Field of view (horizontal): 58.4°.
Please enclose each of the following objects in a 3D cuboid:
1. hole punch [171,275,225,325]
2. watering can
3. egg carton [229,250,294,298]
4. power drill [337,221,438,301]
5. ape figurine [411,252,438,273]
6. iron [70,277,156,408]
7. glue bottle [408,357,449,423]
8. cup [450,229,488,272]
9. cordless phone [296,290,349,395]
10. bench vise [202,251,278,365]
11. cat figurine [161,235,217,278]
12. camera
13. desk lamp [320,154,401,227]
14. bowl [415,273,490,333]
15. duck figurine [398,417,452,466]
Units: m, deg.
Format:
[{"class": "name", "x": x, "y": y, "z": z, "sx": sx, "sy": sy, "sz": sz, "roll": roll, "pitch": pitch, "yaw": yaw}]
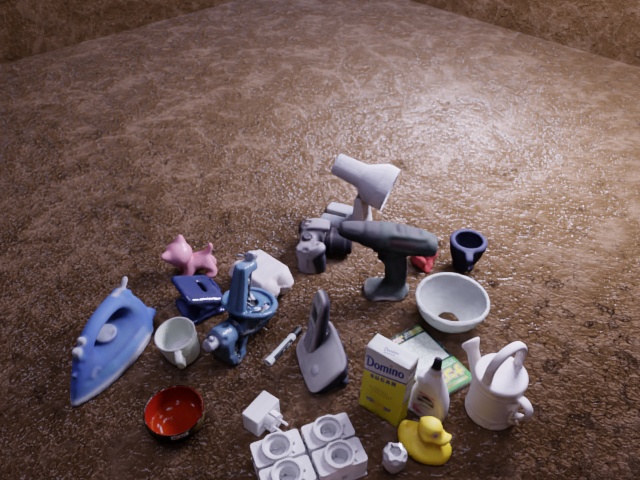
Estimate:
[{"class": "hole punch", "x": -0.280, "y": 0.123, "z": 1.319, "sx": 0.101, "sy": 0.091, "sz": 0.108, "roll": -24, "pitch": 46, "yaw": -27}, {"class": "watering can", "x": 0.333, "y": 0.259, "z": 1.083, "sx": 0.172, "sy": 0.194, "sz": 0.101, "roll": 28, "pitch": 47, "yaw": 29}, {"class": "egg carton", "x": -0.141, "y": 0.088, "z": 1.380, "sx": 0.149, "sy": 0.069, "sz": 0.107, "roll": 29, "pitch": 47, "yaw": 30}, {"class": "power drill", "x": 0.152, "y": 0.044, "z": 1.329, "sx": 0.229, "sy": 0.208, "sz": 0.075, "roll": -1, "pitch": 40, "yaw": -2}, {"class": "ape figurine", "x": 0.267, "y": 0.025, "z": 1.445, "sx": 0.078, "sy": 0.092, "sz": 0.076, "roll": -20, "pitch": 44, "yaw": -23}, {"class": "iron", "x": -0.448, "y": 0.201, "z": 1.183, "sx": 0.118, "sy": 0.141, "sz": 0.258, "roll": 11, "pitch": 41, "yaw": 12}, {"class": "glue bottle", "x": 0.210, "y": 0.276, "z": 1.077, "sx": 0.078, "sy": 0.173, "sz": 0.037, "roll": 22, "pitch": 44, "yaw": 24}, {"class": "cup", "x": 0.363, "y": 0.042, "z": 1.423, "sx": 0.091, "sy": 0.095, "sz": 0.118, "roll": 5, "pitch": 40, "yaw": 6}, {"class": "cordless phone", "x": 0.006, "y": 0.204, "z": 1.152, "sx": 0.094, "sy": 0.185, "sz": 0.147, "roll": -12, "pitch": 41, "yaw": -14}, {"class": "bench vise", "x": -0.160, "y": 0.144, "z": 1.195, "sx": 0.121, "sy": 0.220, "sz": 0.207, "roll": 9, "pitch": 40, "yaw": 10}, {"class": "cat figurine", "x": -0.320, "y": 0.038, "z": 1.400, "sx": 0.128, "sy": 0.118, "sz": 0.067, "roll": -10, "pitch": 41, "yaw": -12}, {"class": "camera", "x": 0.013, "y": 0.005, "z": 1.458, "sx": 0.136, "sy": 0.101, "sz": 0.143, "roll": 4, "pitch": 40, "yaw": 4}, {"class": "desk lamp", "x": 0.104, "y": -0.121, "z": 1.523, "sx": 0.202, "sy": 0.214, "sz": 0.118, "roll": 15, "pitch": 42, "yaw": 17}, {"class": "bowl", "x": 0.296, "y": 0.155, "z": 1.301, "sx": 0.167, "sy": 0.075, "sz": 0.167, "roll": 0, "pitch": 40, "yaw": 0}, {"class": "duck figurine", "x": 0.194, "y": 0.355, "z": 1.050, "sx": 0.104, "sy": 0.086, "sz": 0.078, "roll": 23, "pitch": 45, "yaw": 25}]
